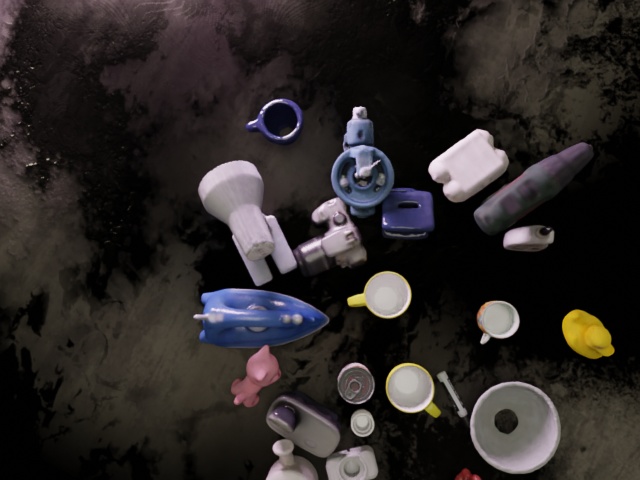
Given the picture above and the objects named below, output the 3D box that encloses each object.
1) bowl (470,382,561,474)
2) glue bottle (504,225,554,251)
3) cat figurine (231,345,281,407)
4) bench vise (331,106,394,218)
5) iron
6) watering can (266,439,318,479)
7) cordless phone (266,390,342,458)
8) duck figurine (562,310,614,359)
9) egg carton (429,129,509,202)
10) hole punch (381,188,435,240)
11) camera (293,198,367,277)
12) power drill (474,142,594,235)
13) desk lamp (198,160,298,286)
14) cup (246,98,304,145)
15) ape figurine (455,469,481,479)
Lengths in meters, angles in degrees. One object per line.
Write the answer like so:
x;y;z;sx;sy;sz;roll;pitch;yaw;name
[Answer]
0.363;0.352;1.092;0.167;0.075;0.167;0;82;2;bowl
0.408;-0.007;1.090;0.078;0.173;0.037;6;82;3;glue bottle
-0.122;0.265;1.099;0.067;0.118;0.128;39;85;7;cat figurine
0.070;-0.158;1.099;0.121;0.220;0.207;-20;82;-1;bench vise
-0.112;0.151;1.102;0.258;0.141;0.119;0;82;2;iron
-0.061;0.454;1.032;0.101;0.194;0.173;-27;82;-2;watering can
-0.033;0.348;1.051;0.147;0.185;0.094;27;84;6;cordless phone
0.523;0.183;1.105;0.077;0.086;0.104;-36;82;-3;duck figurine
0.303;-0.149;1.166;0.150;0.069;0.107;-37;82;-3;egg carton
0.172;-0.056;1.147;0.108;0.091;0.101;1;82;2;hole punch
0.010;0.004;1.139;0.137;0.101;0.143;-25;82;-1;camera
0.385;-0.087;1.084;0.229;0.208;0.075;-36;82;-3;power drill
-0.131;-0.029;1.091;0.118;0.213;0.203;-28;82;-2;desk lamp
-0.089;-0.229;1.177;0.117;0.095;0.092;-11;82;1;cup
0.273;0.479;1.069;0.078;0.092;0.076;-8;82;1;ape figurine
